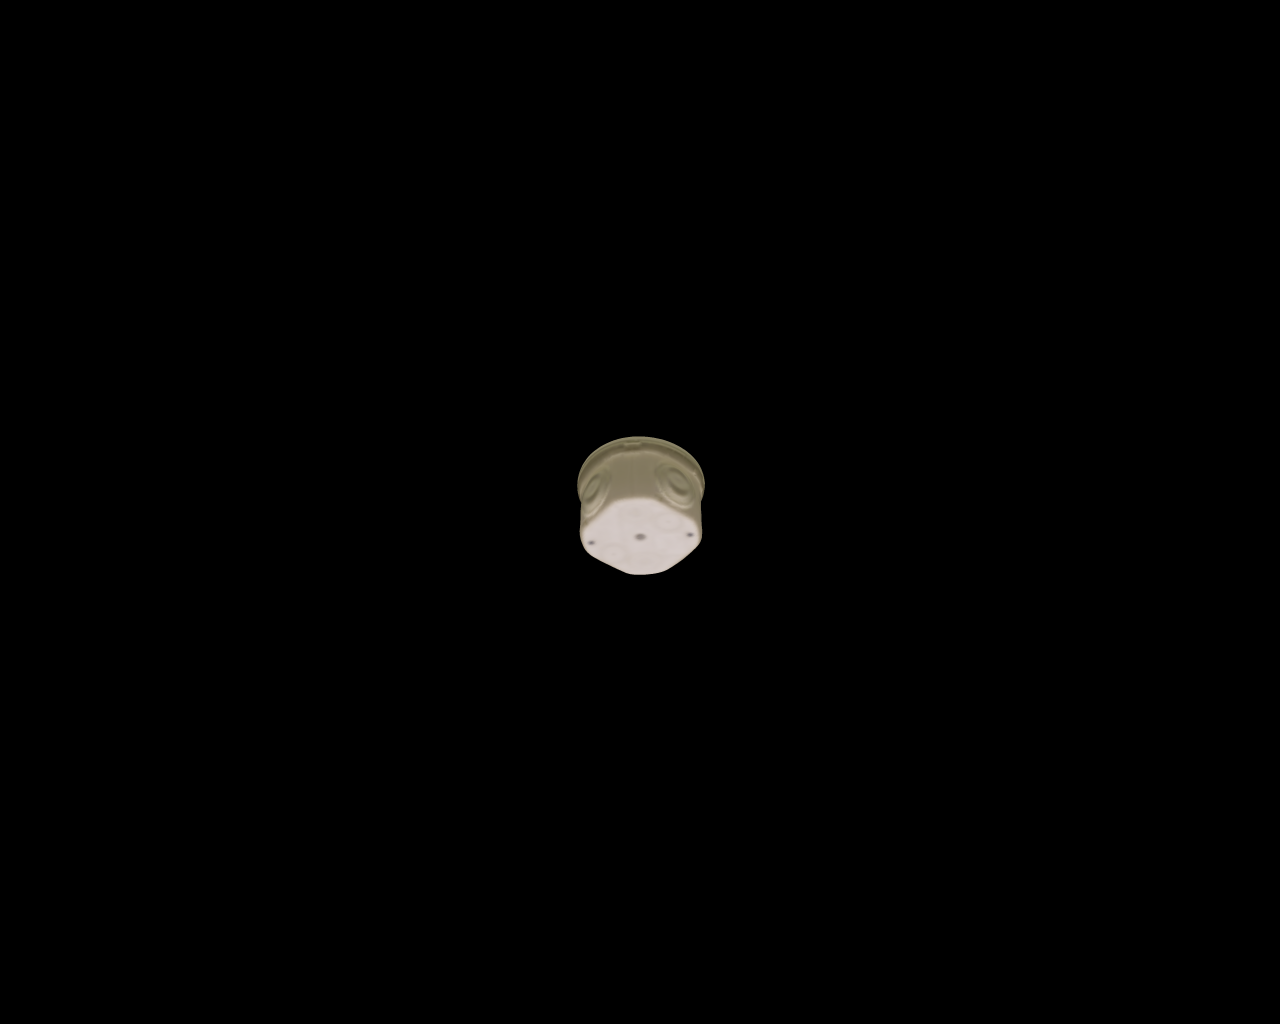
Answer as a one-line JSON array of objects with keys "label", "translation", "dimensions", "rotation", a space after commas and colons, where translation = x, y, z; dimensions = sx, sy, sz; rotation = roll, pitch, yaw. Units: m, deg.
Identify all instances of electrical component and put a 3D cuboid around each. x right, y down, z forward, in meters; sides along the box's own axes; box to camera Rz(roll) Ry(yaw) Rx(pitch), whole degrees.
[{"label": "electrical component", "translation": [0.001, -0.003, 0.650], "dimensions": [0.080, 0.051, 0.080], "rotation": [0, -43, 0]}]
